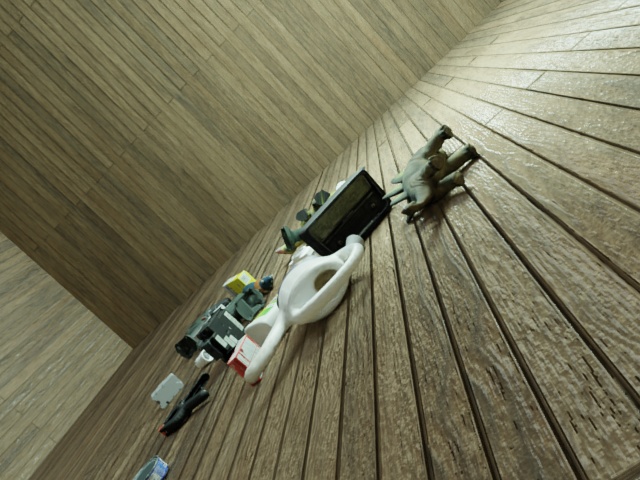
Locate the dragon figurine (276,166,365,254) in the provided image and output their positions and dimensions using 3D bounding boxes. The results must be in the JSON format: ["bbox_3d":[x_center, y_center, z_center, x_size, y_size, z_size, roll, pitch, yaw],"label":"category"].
[{"bbox_3d":[0.005,-0.089,1.775,0.411,0.122,0.242,-44,2,-4],"label":"dragon figurine"}]

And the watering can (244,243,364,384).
[{"bbox_3d":[-0.043,0.133,1.065,0.350,0.103,0.224,-46,9,-12],"label":"watering can"}]
